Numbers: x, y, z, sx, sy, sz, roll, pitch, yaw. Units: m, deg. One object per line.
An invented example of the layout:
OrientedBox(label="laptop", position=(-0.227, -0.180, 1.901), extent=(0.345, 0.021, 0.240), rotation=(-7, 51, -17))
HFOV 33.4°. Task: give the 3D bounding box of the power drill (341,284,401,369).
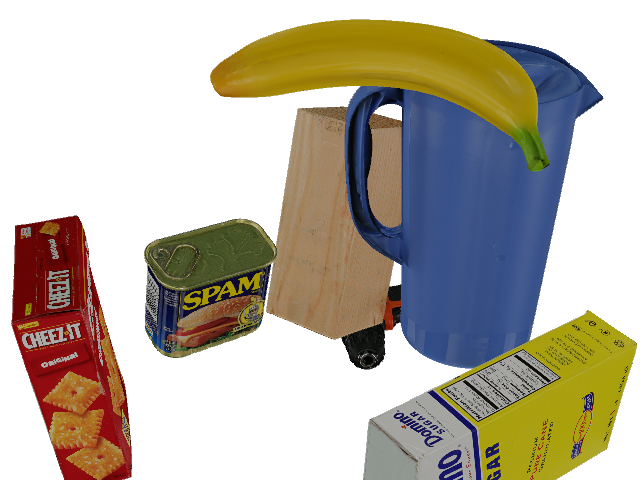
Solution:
OrientedBox(label="power drill", position=(0.111, 0.082, 1.203), extent=(0.187, 0.057, 0.184), rotation=(-3, 27, -3))

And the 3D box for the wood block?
OrientedBox(label="wood block", position=(0.020, -0.021, 1.049), extent=(0.090, 0.206, 0.090), rotation=(19, 18, 32))

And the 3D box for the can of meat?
OrientedBox(label="can of meat", position=(-0.090, 0.039, 0.855), extent=(0.101, 0.084, 0.057), rotation=(-16, 48, -28))

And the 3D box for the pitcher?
OrientedBox(label="pitcher", position=(0.111, -0.025, 0.830), extent=(0.149, 0.243, 0.144), rotation=(24, 37, 34))

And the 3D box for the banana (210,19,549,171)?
OrientedBox(label="banana", position=(0.038, -0.094, 0.599), extent=(0.198, 0.069, 0.037), rotation=(14, -32, 15))

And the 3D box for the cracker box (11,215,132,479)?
OrientedBox(label="cracker box", position=(-0.240, 0.108, 1.040), extent=(0.072, 0.214, 0.164), rotation=(-11, 35, -8))

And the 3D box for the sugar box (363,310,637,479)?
OrientedBox(label="sugar box", position=(0.105, 0.115, 0.623), extent=(0.175, 0.093, 0.048), rotation=(-23, 42, -32))
